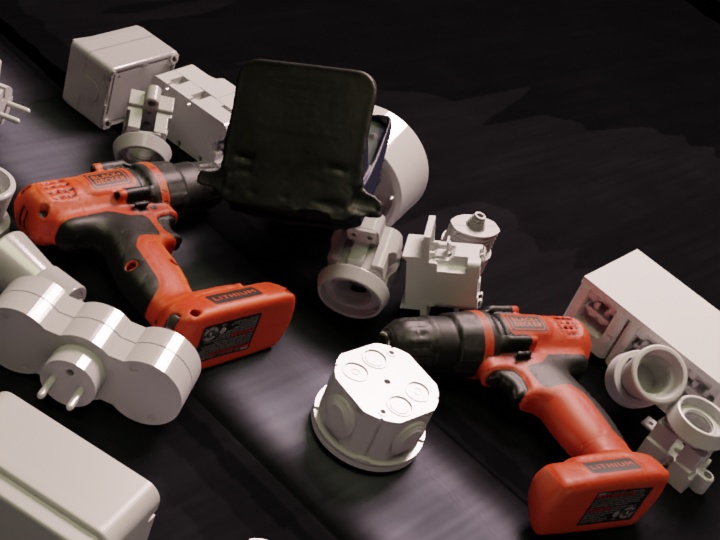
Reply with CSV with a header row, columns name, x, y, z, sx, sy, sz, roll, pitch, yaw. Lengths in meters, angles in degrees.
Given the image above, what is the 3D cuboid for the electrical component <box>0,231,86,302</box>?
name,x,y,z,sx,sy,sz,roll,pitch,yaw
electrical component,-0.220,0.009,0.732,0.065,0.044,0.044,35,38,10

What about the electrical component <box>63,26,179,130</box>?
name,x,y,z,sx,sy,sz,roll,pitch,yaw
electrical component,-0.210,-0.175,0.956,0.061,0.061,0.096,37,38,19

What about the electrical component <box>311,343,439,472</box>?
name,x,y,z,sx,sy,sz,roll,pitch,yaw
electrical component,0.011,0.093,0.734,0.080,0.051,0.080,14,36,-11

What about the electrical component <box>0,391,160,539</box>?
name,x,y,z,sx,sy,sz,roll,pitch,yaw
electrical component,-0.173,0.129,0.570,0.113,0.078,0.057,30,34,11

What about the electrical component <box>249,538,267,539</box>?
name,x,y,z,sx,sy,sz,roll,pitch,yaw
electrical component,-0.060,0.176,0.594,0.040,0.046,0.040,14,37,-11

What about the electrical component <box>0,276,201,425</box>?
name,x,y,z,sx,sy,sz,roll,pitch,yaw
electrical component,-0.176,0.061,0.677,0.138,0.052,0.073,22,36,0

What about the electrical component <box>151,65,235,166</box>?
name,x,y,z,sx,sy,sz,roll,pitch,yaw
electrical component,-0.137,-0.137,0.954,0.089,0.050,0.056,36,38,19

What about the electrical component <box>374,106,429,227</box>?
name,x,y,z,sx,sy,sz,roll,pitch,yaw
electrical component,-0.003,-0.078,0.903,0.108,0.108,0.060,28,42,9

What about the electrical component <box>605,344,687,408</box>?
name,x,y,z,sx,sy,sz,roll,pitch,yaw
electrical component,0.217,0.082,0.821,0.045,0.055,0.045,2,79,-11

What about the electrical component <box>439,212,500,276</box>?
name,x,y,z,sx,sy,sz,roll,pitch,yaw
electrical component,0.084,-0.013,0.883,0.043,0.081,0.043,14,37,-11

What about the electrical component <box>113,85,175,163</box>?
name,x,y,z,sx,sy,sz,roll,pitch,yaw
electrical component,-0.179,-0.111,0.894,0.048,0.066,0.055,11,57,-15

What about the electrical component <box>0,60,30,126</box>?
name,x,y,z,sx,sy,sz,roll,pitch,yaw
electrical component,-0.307,-0.137,0.869,0.077,0.047,0.065,21,36,-1

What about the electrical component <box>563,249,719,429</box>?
name,x,y,z,sx,sy,sz,roll,pitch,yaw
electrical component,0.253,0.061,0.890,0.150,0.061,0.089,42,40,25

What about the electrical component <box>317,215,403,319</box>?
name,x,y,z,sx,sy,sz,roll,pitch,yaw
electrical component,0.000,0.000,0.834,0.058,0.078,0.057,12,55,11

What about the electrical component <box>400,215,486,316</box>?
name,x,y,z,sx,sy,sz,roll,pitch,yaw
electrical component,0.066,0.003,0.844,0.064,0.081,0.042,4,28,7

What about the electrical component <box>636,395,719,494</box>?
name,x,y,z,sx,sy,sz,roll,pitch,yaw
electrical component,0.244,0.127,0.807,0.066,0.055,0.048,41,40,24

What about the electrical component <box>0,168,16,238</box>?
name,x,y,z,sx,sy,sz,roll,pitch,yaw
electrical component,-0.269,-0.041,0.758,0.045,0.055,0.045,14,37,-11
